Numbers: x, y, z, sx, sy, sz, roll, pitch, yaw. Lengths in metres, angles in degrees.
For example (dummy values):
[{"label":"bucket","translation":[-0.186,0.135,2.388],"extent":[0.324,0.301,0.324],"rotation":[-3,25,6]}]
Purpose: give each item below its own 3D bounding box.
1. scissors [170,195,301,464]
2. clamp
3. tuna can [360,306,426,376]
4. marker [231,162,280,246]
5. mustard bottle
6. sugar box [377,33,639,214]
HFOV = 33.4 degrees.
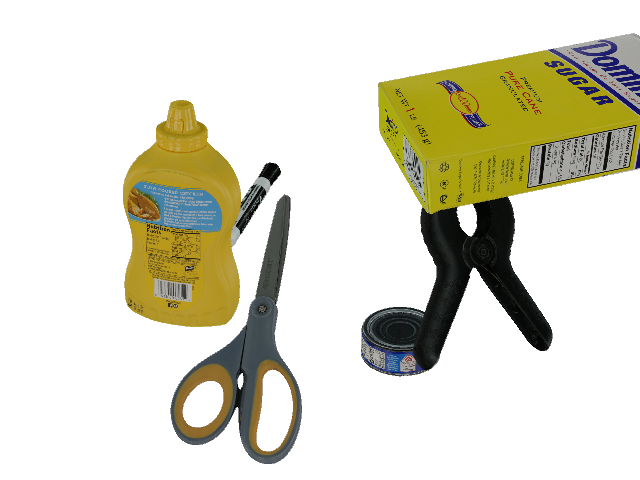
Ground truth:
[{"label":"scissors","translation":[-0.058,0.059,0.734],"extent":[0.096,0.202,0.016],"rotation":[-9,-32,2]},{"label":"clamp","translation":[0.110,0.018,0.829],"extent":[0.120,0.171,0.039],"rotation":[-15,-2,-29]},{"label":"tuna can","translation":[0.086,0.107,1.145],"extent":[0.086,0.034,0.086],"rotation":[-1,29,0]},{"label":"marker","translation":[-0.071,-0.039,1.085],"extent":[0.020,0.020,0.121],"rotation":[0,41,29]},{"label":"mustard bottle","translation":[-0.114,-0.023,0.880],"extent":[0.096,0.192,0.058],"rotation":[9,29,10]},{"label":"sugar box","translation":[0.132,-0.074,0.648],"extent":[0.176,0.048,0.093],"rotation":[-15,42,-8]}]
